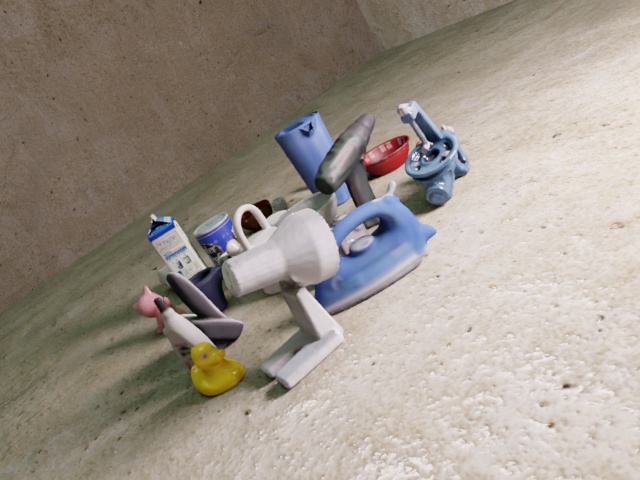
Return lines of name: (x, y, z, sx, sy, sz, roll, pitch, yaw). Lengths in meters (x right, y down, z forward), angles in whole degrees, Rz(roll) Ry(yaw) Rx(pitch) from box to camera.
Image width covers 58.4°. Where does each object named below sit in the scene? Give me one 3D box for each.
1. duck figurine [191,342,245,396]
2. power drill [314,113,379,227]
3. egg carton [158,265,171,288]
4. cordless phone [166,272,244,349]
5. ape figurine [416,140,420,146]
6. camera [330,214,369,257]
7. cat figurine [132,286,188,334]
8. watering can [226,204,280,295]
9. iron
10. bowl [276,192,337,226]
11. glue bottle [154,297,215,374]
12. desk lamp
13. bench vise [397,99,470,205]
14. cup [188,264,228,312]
duck figurine: (-0.192, 0.216, 0.994, 0.104, 0.086, 0.078, -17, 24, 35)
power drill: (0.092, -0.145, 1.274, 0.075, 0.209, 0.230, -7, 30, 49)
egg carton: (-0.392, 0.095, 1.612, 0.107, 0.069, 0.150, -39, 21, -22)
cordless phone: (-0.249, 0.132, 1.133, 0.147, 0.185, 0.094, -5, 32, 51)
ape figurine: (0.253, -0.193, 1.330, 0.077, 0.092, 0.076, -26, 20, 15)
camera: (0.011, 0.004, 1.190, 0.143, 0.101, 0.136, -38, 20, -19)
cat figurine: (-0.385, 0.162, 1.363, 0.127, 0.118, 0.067, -11, 28, 45)
watering can: (-0.130, 0.015, 1.230, 0.172, 0.194, 0.101, -24, 21, 20)
iron: (0.069, 0.014, 1.018, 0.258, 0.142, 0.118, -34, 20, -9)
bowl: (-0.020, -0.049, 1.406, 0.167, 0.075, 0.167, -27, 20, 11)
glue bottle: (-0.252, 0.174, 1.051, 0.078, 0.173, 0.037, -19, 23, 31)
desk lamp: (-0.046, 0.084, 0.907, 0.203, 0.214, 0.117, -40, 21, -24)
bench vise: (0.225, -0.204, 1.204, 0.121, 0.220, 0.207, -24, 21, 20)
cup: (-0.241, 0.115, 1.299, 0.118, 0.095, 0.091, -34, 20, -8)
